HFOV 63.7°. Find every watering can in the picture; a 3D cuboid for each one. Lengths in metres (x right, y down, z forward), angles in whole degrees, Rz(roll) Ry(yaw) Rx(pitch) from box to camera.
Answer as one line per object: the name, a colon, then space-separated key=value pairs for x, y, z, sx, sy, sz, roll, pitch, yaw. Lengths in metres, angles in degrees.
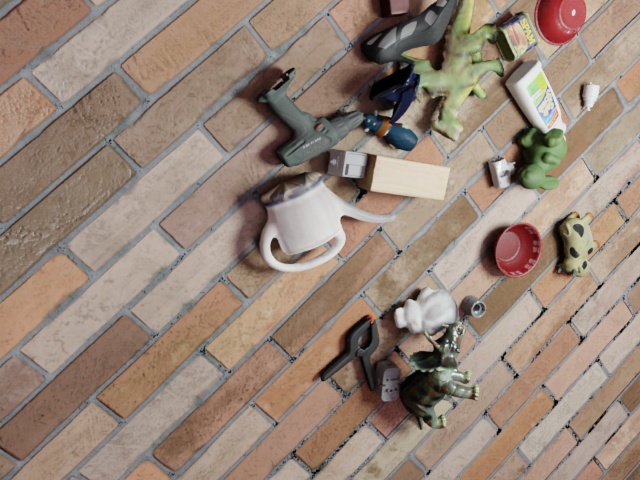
watering can: x=0.004 y=-0.062 z=1.239 sx=0.349 sy=0.105 sz=0.222 roll=-26 pitch=107 yaw=-13

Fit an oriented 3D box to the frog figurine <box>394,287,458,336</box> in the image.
frog figurine: x=0.282 y=0.190 z=1.382 sx=0.159 sy=0.120 sz=0.140 roll=13 pitch=64 yaw=-13

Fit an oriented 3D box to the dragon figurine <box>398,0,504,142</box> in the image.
dragon figurine: x=0.313 y=-0.452 z=1.290 sx=0.243 sy=0.122 sz=0.408 roll=-15 pitch=95 yaw=-8
